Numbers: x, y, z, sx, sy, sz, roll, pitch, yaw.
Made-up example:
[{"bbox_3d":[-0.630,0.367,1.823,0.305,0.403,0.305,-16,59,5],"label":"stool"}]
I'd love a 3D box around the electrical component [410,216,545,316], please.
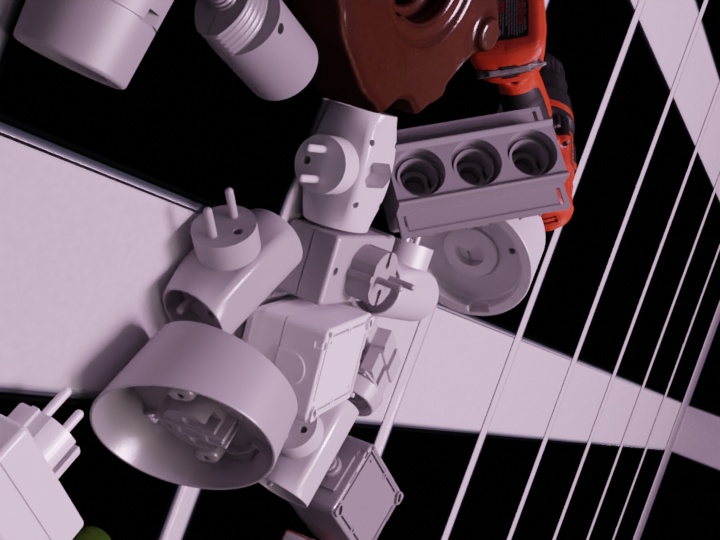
[{"bbox_3d":[0.094,-0.025,0.852,0.060,0.108,0.108,-51,149,-46],"label":"electrical component"}]

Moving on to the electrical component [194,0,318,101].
[{"bbox_3d":[-0.057,-0.124,0.552,0.043,0.043,0.081,-66,154,-9],"label":"electrical component"}]

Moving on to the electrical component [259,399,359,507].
[{"bbox_3d":[-0.042,0.115,0.751,0.077,0.043,0.079,-60,152,-21],"label":"electrical component"}]

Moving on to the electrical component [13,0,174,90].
[{"bbox_3d":[-0.111,-0.107,0.447,0.047,0.055,0.055,-66,154,-1],"label":"electrical component"}]

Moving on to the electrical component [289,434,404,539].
[{"bbox_3d":[-0.018,0.165,0.821,0.061,0.061,0.096,-56,143,-26],"label":"electrical component"}]

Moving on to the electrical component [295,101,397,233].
[{"bbox_3d":[-0.015,-0.066,0.676,0.079,0.043,0.077,-5,113,-62],"label":"electrical component"}]

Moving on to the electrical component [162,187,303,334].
[{"bbox_3d":[-0.073,-0.009,0.602,0.077,0.043,0.079,-48,147,-37],"label":"electrical component"}]

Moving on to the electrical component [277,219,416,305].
[{"bbox_3d":[0.000,0.000,0.713,0.083,0.076,0.047,-3,112,-62],"label":"electrical component"}]

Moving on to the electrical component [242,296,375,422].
[{"bbox_3d":[-0.036,0.053,0.707,0.096,0.061,0.061,-15,121,-69],"label":"electrical component"}]

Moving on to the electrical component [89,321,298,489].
[{"bbox_3d":[-0.086,0.076,0.581,0.064,0.099,0.099,-59,153,-35],"label":"electrical component"}]

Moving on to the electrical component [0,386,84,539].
[{"bbox_3d":[-0.157,0.088,0.501,0.075,0.047,0.083,-52,149,-33],"label":"electrical component"}]

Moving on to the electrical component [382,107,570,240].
[{"bbox_3d":[0.077,-0.064,0.763,0.063,0.121,0.078,107,-29,-70],"label":"electrical component"}]

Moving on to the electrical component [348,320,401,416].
[{"bbox_3d":[0.001,0.076,0.807,0.066,0.048,0.055,74,35,-51],"label":"electrical component"}]

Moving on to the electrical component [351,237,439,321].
[{"bbox_3d":[0.031,-0.002,0.810,0.077,0.044,0.079,14,96,-64],"label":"electrical component"}]
